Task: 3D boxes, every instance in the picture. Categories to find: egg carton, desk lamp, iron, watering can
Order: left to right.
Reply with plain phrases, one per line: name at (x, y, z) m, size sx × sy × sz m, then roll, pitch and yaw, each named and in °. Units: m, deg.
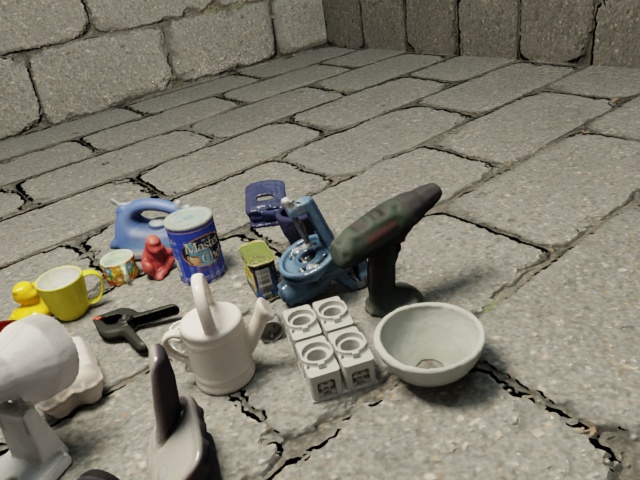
desk lamp at (-0.416, 0.236, 0.777) m, size 0.117 × 0.214 × 0.203 m, roll 2°, pitch 30°, yaw 20°
egg carton at (-0.424, 0.225, 0.952) m, size 0.107 × 0.069 × 0.149 m, roll -23°, pitch 31°, yaw -25°
iron at (-0.370, -0.040, 1.349) m, size 0.258 × 0.142 × 0.118 m, roll -3°, pitch 29°, yaw 12°
watering can at (-0.162, 0.137, 0.907) m, size 0.173 × 0.194 × 0.100 m, roll -23°, pitch 31°, yaw -24°

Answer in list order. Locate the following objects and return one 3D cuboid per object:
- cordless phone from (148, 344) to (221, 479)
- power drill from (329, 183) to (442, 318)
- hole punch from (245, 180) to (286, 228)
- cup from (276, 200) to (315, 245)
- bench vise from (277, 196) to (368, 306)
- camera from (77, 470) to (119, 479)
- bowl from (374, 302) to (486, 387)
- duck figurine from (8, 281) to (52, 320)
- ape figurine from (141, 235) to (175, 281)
cordless phone at (-0.195, 0.239, 0.738) m, size 0.094 × 0.185 × 0.147 m, roll -18°, pitch 29°, yaw -16°
power drill at (0.127, 0.024, 1.017) m, size 0.230 × 0.209 × 0.075 m, roll -23°, pitch 31°, yaw -24°
hole punch at (-0.131, -0.092, 1.429) m, size 0.108 × 0.091 × 0.101 m, roll -8°, pitch 28°, yaw 1°
cup at (-0.050, -0.032, 1.292) m, size 0.092 × 0.095 × 0.117 m, roll -13°, pitch 29°, yaw -8°
bench vise at (0.002, 0.000, 1.084) m, size 0.208 × 0.220 × 0.121 m, roll -28°, pitch 33°, yaw -31°
camera at (-0.273, 0.337, 0.669) m, size 0.143 × 0.101 × 0.137 m, roll -3°, pitch 29°, yaw 12°
bowl at (0.168, 0.171, 0.876) m, size 0.167 × 0.075 × 0.167 m, roll -7°, pitch 28°, yaw 4°
duck figurine at (-0.596, 0.128, 1.163) m, size 0.077 × 0.086 × 0.104 m, roll -1°, pitch 29°, yaw 15°
ape figurine at (-0.363, 0.032, 1.265) m, size 0.078 × 0.092 × 0.075 m, roll -24°, pitch 32°, yaw -26°
